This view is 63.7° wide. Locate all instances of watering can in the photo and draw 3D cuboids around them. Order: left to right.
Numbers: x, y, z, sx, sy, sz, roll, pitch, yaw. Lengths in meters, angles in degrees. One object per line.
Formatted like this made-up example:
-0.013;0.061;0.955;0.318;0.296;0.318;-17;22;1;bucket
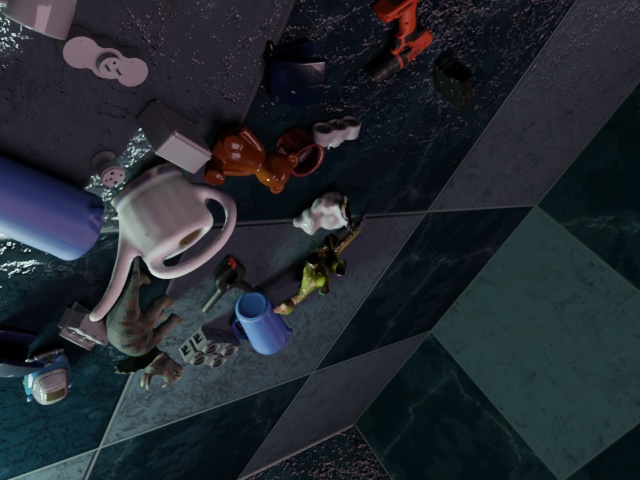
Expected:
-0.338;-0.014;1.019;0.349;0.226;0.102;-33;166;-10;watering can

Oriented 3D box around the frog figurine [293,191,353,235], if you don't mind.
0.004;-0.074;1.473;0.159;0.124;0.136;-6;163;14;frog figurine

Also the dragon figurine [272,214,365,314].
-0.004;0.089;1.654;0.418;0.122;0.239;-47;-177;-34;dragon figurine
